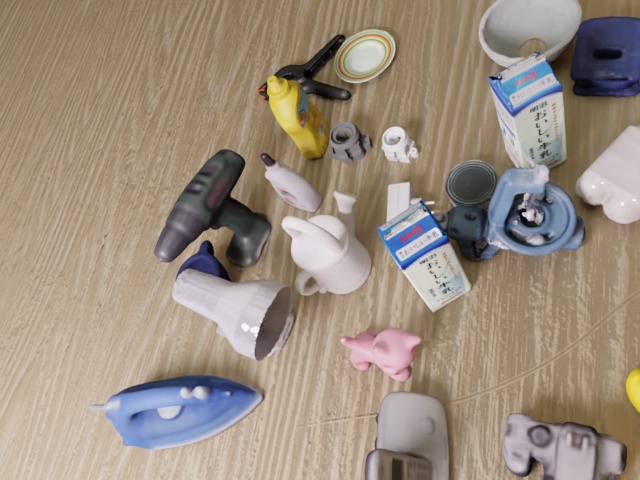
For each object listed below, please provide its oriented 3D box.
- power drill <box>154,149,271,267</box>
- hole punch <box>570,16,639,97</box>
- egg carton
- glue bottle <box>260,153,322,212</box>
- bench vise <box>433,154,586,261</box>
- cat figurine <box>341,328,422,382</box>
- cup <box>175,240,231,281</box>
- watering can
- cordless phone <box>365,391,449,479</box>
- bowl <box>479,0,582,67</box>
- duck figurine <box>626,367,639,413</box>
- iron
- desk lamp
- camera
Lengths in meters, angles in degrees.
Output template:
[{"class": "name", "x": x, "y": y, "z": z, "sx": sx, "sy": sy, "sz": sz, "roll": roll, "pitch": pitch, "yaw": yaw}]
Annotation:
[{"class": "power drill", "x": -0.177, "y": -0.032, "z": 1.012, "sx": 0.075, "sy": 0.209, "sz": 0.230, "roll": 12, "pitch": 72, "yaw": 29}, {"class": "hole punch", "x": 0.461, "y": -0.290, "z": 0.910, "sx": 0.108, "sy": 0.091, "sz": 0.101, "roll": 10, "pitch": 71, "yaw": 28}, {"class": "egg carton", "x": 0.456, "y": -0.097, "z": 0.834, "sx": 0.150, "sy": 0.070, "sz": 0.107, "roll": -47, "pitch": 56, "yaw": -2}, {"class": "glue bottle", "x": -0.062, "y": -0.107, "z": 1.015, "sx": 0.077, "sy": 0.174, "sz": 0.037, "roll": 17, "pitch": 75, "yaw": 30}, {"class": "bench vise", "x": 0.258, "y": -0.030, "z": 0.803, "sx": 0.207, "sy": 0.220, "sz": 0.121, "roll": -19, "pitch": 60, "yaw": 16}, {"class": "cat figurine", "x": 0.092, "y": 0.162, "z": 0.850, "sx": 0.127, "sy": 0.118, "sz": 0.067, "roll": 7, "pitch": 70, "yaw": 27}, {"class": "cup", "x": -0.198, "y": 0.068, "z": 1.042, "sx": 0.091, "sy": 0.095, "sz": 0.118, "roll": -5, "pitch": 65, "yaw": 23}, {"class": "watering can", "x": 0.007, "y": 0.003, "z": 0.919, "sx": 0.100, "sy": 0.195, "sz": 0.173, "roll": 0, "pitch": 67, "yaw": 25}, {"class": "cordless phone", "x": 0.107, "y": 0.268, "z": 0.752, "sx": 0.094, "sy": 0.186, "sz": 0.147, "roll": -9, "pitch": 63, "yaw": 21}, {"class": "bowl", "x": 0.365, "y": -0.355, "z": 0.995, "sx": 0.167, "sy": 0.075, "sz": 0.167, "roll": -10, "pitch": 63, "yaw": 20}, {"class": "duck figurine", "x": 0.430, "y": 0.191, "z": 0.699, "sx": 0.104, "sy": 0.086, "sz": 0.077, "roll": 34, "pitch": 83, "yaw": 33}, {"class": "iron", "x": -0.237, "y": 0.266, "z": 0.938, "sx": 0.257, "sy": 0.142, "sz": 0.118, "roll": -16, "pitch": 61, "yaw": 17}, {"class": "desk lamp", "x": -0.123, "y": 0.117, "z": 0.913, "sx": 0.202, "sy": 0.214, "sz": 0.118, "roll": 16, "pitch": 74, "yaw": 30}, {"class": "camera", "x": 0.293, "y": 0.295, "z": 0.704, "sx": 0.142, "sy": 0.101, "sz": 0.137, "roll": 5, "pitch": 69, "yaw": 27}]
